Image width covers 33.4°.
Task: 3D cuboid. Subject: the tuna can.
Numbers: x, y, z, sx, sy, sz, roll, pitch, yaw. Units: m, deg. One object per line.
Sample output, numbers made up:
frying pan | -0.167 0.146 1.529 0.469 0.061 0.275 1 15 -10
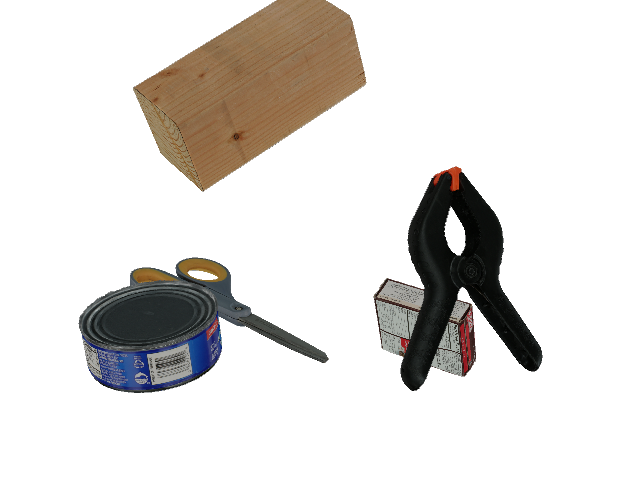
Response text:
tuna can | -0.104 0.059 0.663 0.086 0.034 0.086 -4 25 2

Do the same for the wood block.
wood block | -0.066 -0.153 1.061 0.206 0.091 0.090 -35 48 -17

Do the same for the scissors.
scissors | -0.066 0.053 0.900 0.202 0.016 0.096 16 25 21

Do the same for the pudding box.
pudding box | 0.120 0.099 1.224 0.114 0.090 0.039 15 45 27

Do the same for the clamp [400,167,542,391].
clamp | 0.100 0.033 0.820 0.120 0.171 0.039 -15 -3 -29
